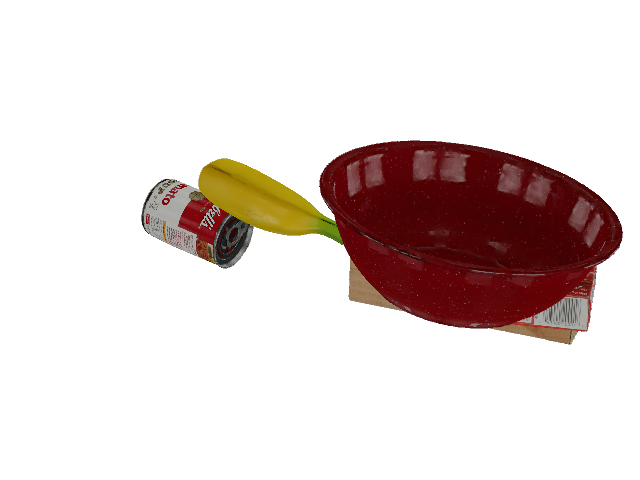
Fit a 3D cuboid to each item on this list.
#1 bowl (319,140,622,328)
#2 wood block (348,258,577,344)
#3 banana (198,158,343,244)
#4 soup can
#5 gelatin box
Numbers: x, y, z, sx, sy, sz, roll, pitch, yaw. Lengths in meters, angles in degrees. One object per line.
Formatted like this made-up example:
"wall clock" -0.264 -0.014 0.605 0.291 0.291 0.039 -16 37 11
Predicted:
"bowl" 0.076 0.001 0.578 0.162 0.055 0.162 6 26 -3
"wood block" 0.138 0.018 0.969 0.206 0.090 0.090 10 21 23
"banana" -0.054 -0.032 0.791 0.069 0.037 0.198 37 -5 -32
"soup can" -0.132 -0.020 1.144 0.102 0.068 0.068 23 10 26
"gelatin box" 0.153 0.035 0.777 0.089 0.030 0.073 5 21 16
